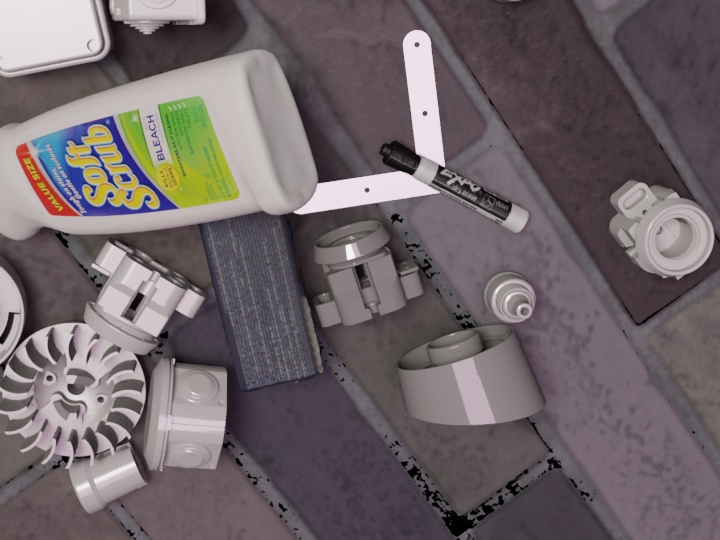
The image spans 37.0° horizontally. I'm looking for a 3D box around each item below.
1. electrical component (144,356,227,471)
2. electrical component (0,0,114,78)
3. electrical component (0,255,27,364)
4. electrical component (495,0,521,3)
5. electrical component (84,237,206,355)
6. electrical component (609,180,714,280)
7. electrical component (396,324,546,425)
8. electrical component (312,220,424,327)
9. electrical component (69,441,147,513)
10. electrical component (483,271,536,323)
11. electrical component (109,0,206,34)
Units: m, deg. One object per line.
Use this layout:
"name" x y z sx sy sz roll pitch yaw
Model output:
"electrical component" -0.125 0.103 0.766 0.051 0.080 0.080 7 102 -14
"electrical component" -0.211 -0.188 0.701 0.078 0.057 0.113 -12 104 -4
"electrical component" -0.283 0.028 0.750 0.099 0.064 0.099 -3 98 -19
"electrical component" 0.106 -0.205 0.733 0.043 0.062 0.043 -1 103 -7
"electrical component" -0.157 0.022 0.755 0.078 0.058 0.057 31 94 -13
"electrical component" 0.224 -0.027 0.790 0.058 0.057 0.078 -40 104 3
"electrical component" 0.077 0.079 0.776 0.099 0.099 0.064 -19 98 -3
"electrical component" 0.000 0.000 0.769 0.078 0.058 0.057 -19 107 -2
"electrical component" -0.184 0.151 0.790 0.046 0.040 0.040 -24 104 -7
"electrical component" 0.112 0.023 0.785 0.035 0.061 0.035 -1 103 -7
"electrical component" -0.133 -0.202 0.688 0.048 0.100 0.099 -5 104 -19
